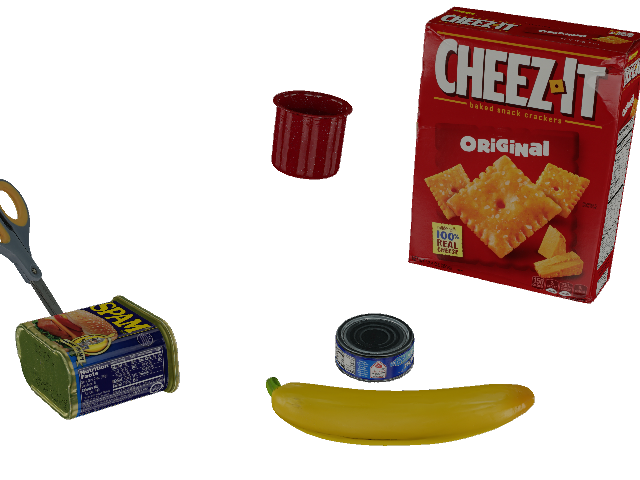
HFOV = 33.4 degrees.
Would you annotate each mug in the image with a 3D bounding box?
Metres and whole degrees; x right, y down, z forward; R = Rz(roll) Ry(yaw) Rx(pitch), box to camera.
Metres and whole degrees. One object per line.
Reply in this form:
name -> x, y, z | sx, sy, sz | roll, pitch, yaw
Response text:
mug -> -0.009, -0.127, 1.259 | 0.093, 0.081, 0.117 | 17, 26, 19

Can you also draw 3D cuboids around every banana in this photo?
banana -> 0.047, 0.115, 0.745 | 0.198, 0.037, 0.069 | 2, 29, 14

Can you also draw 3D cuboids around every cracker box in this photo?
cracker box -> 0.162, -0.069, 0.869 | 0.164, 0.214, 0.072 | 14, 29, 24

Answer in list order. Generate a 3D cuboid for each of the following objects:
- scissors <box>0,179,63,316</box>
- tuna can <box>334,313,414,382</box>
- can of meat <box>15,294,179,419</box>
scissors -> -0.297, 0.017, 1.104 | 0.016, 0.201, 0.096 | -26, 26, 25
tuna can -> 0.058, 0.114, 1.144 | 0.086, 0.034, 0.086 | -1, 29, 0
can of meat -> -0.166, 0.085, 0.784 | 0.083, 0.057, 0.102 | -14, 21, -34
